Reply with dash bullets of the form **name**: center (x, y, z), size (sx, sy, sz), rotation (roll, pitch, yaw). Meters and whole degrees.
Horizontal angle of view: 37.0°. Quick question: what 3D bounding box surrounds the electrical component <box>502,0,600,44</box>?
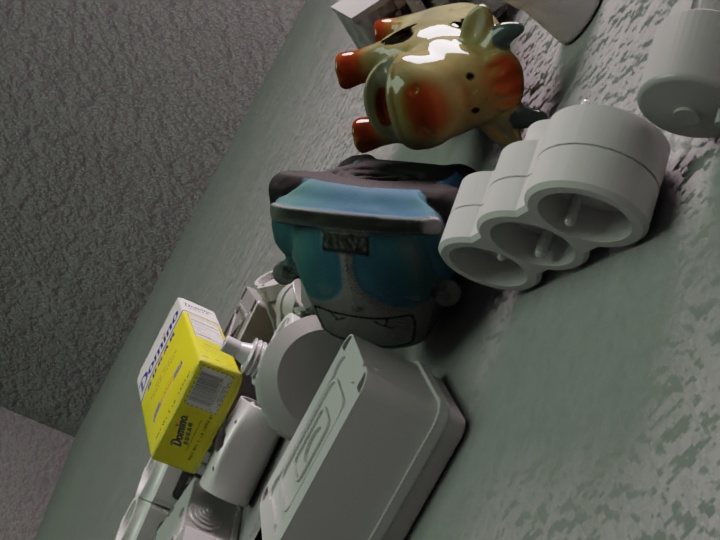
- **electrical component**: center (0.105, -0.168, 0.634), size (0.044, 0.065, 0.044), rotation (-58, 14, 24)

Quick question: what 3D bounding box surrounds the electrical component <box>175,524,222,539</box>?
- **electrical component**: center (-0.143, 0.270, 0.777), size (0.150, 0.062, 0.089), rotation (-58, 14, 25)

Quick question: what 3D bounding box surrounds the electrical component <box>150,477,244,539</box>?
- **electrical component**: center (-0.139, 0.228, 0.866), size (0.099, 0.048, 0.099), rotation (-55, 13, 24)

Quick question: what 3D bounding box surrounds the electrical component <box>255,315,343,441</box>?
- **electrical component**: center (-0.025, 0.070, 0.663), size (0.051, 0.080, 0.080), rotation (140, 153, -72)

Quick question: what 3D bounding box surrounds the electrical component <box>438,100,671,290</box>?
- **electrical component**: center (0.088, -0.043, 0.489), size (0.138, 0.052, 0.073), rotation (-33, 33, 66)

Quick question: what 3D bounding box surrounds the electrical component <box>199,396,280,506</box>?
- **electrical component**: center (-0.097, 0.143, 0.878), size (0.077, 0.043, 0.079), rotation (-65, 13, -3)

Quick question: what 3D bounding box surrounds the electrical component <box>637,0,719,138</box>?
- **electrical component**: center (0.135, -0.088, 0.419), size (0.040, 0.040, 0.078), rotation (-35, 32, 65)

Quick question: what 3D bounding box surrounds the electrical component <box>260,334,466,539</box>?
- **electrical component**: center (-0.001, 0.100, 0.554), size (0.113, 0.057, 0.078), rotation (-62, 13, 9)

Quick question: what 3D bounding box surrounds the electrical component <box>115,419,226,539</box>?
- **electrical component**: center (-0.174, 0.204, 1.025), size (0.150, 0.062, 0.089), rotation (-68, 13, -16)

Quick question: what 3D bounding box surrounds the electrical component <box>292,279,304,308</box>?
- **electrical component**: center (-0.013, -0.013, 0.801), size (0.099, 0.064, 0.099), rotation (-59, 14, 24)

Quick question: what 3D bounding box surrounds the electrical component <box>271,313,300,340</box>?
- **electrical component**: center (-0.042, 0.067, 0.803), size (0.055, 0.047, 0.055), rotation (-58, 14, 24)

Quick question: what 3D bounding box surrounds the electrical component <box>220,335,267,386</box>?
- **electrical component**: center (-0.065, 0.063, 0.729), size (0.035, 0.061, 0.035), rotation (-59, 11, 19)

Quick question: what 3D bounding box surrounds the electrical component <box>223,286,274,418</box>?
- **electrical component**: center (-0.098, 0.078, 0.978), size (0.108, 0.056, 0.109), rotation (-64, 13, 1)

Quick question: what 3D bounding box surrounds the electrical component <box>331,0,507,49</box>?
- **electrical component**: center (0.044, -0.209, 0.860), size (0.105, 0.060, 0.186), rotation (-32, 17, 4)

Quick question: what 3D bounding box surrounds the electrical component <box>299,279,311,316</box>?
- **electrical component**: center (0.000, 0.000, 0.696), size (0.051, 0.080, 0.080), rotation (128, 163, -61)
